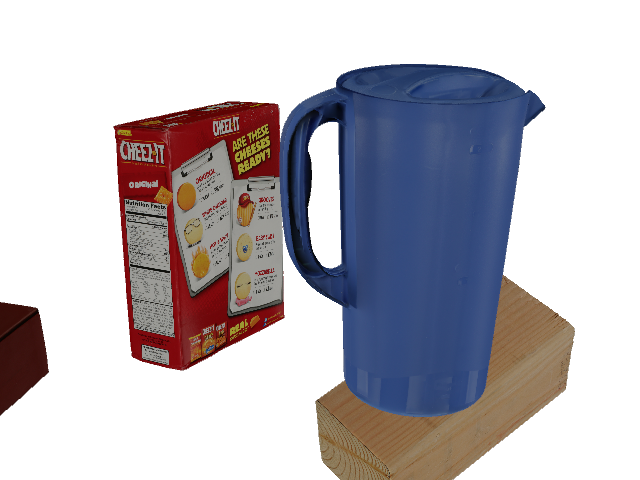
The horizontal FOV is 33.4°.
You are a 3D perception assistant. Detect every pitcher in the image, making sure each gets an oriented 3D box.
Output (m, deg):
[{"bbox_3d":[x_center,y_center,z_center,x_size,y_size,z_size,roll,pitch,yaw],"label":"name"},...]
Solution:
[{"bbox_3d":[0.063,-0.001,0.766,0.149,0.243,0.144,12,22,26],"label":"pitcher"}]

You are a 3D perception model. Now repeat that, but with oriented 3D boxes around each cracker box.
[{"bbox_3d":[-0.106,-0.010,0.972,0.072,0.214,0.163,7,17,31],"label":"cracker box"}]

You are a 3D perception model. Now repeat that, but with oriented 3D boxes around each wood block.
[{"bbox_3d":[0.105,0.128,0.887,0.205,0.090,0.091,-32,50,-24],"label":"wood block"}]

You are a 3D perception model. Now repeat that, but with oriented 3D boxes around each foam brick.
[{"bbox_3d":[-0.228,0.082,0.712,0.053,0.051,0.078,7,29,23],"label":"foam brick"}]
